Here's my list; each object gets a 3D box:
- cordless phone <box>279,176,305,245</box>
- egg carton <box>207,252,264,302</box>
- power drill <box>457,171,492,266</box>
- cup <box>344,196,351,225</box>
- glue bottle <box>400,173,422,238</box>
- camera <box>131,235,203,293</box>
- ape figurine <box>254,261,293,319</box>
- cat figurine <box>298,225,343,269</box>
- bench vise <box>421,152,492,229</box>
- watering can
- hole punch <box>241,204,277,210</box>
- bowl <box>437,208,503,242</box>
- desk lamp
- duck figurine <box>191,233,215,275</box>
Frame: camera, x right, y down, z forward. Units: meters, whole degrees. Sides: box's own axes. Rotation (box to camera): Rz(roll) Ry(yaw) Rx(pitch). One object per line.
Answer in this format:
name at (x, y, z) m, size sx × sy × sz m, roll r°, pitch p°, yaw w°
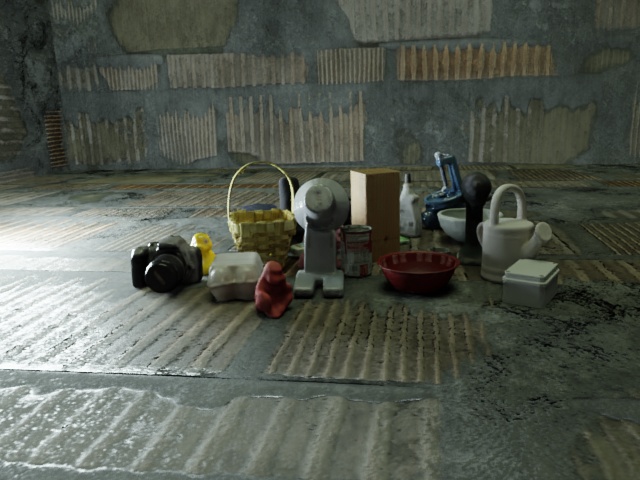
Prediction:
cordless phone at (-0.113, -0.069, 1.456) m, size 0.147 × 0.185 × 0.094 m, roll -4°, pitch 14°, yaw -9°
egg carton at (-0.166, 0.069, 1.131) m, size 0.107 × 0.069 × 0.150 m, roll -3°, pitch 13°, yaw -4°
power drill at (0.348, -0.054, 1.287) m, size 0.075 × 0.208 × 0.230 m, roll 1°, pitch 14°, yaw 12°
cup at (0.094, -0.076, 1.660) m, size 0.091 × 0.095 × 0.118 m, roll 10°, pitch 18°, yaw 41°
glue bottle at (0.239, -0.096, 1.556) m, size 0.077 × 0.173 × 0.037 m, roll 10°, pitch 18°, yaw 40°
camera at (-0.322, 0.050, 1.165) m, size 0.143 × 0.101 × 0.137 m, roll -1°, pitch 13°, yaw 2°
ape figurine at (-0.083, 0.083, 1.013) m, size 0.078 × 0.092 × 0.075 m, roll -10°, pitch 16°, yaw -32°
cat figurine at (0.012, 0.005, 1.278) m, size 0.128 × 0.118 × 0.067 m, roll -12°, pitch 17°, yaw -36°
bench vise at (0.389, -0.148, 1.657) m, size 0.208 × 0.220 × 0.121 m, roll -9°, pitch 15°, yaw -28°
watering can at (0.385, -0.016, 1.152) m, size 0.172 × 0.194 × 0.101 m, roll 9°, pitch 17°, yaw 38°
hole punch at (-0.158, -0.050, 1.587) m, size 0.109 × 0.091 × 0.101 m, roll -6°, pitch 14°, yaw -17°
bowl at (0.390, -0.035, 1.492) m, size 0.167 × 0.075 × 0.167 m, roll -2°, pitch 13°, yaw 1°
desk lamp at (0.003, -0.015, 1.154) m, size 0.118 × 0.214 × 0.203 m, roll -1°, pitch 13°, yaw 2°
duck figurine at (-0.265, 0.025, 1.293) m, size 0.077 × 0.086 × 0.104 m, roll -2°, pitch 13°, yaw -1°
